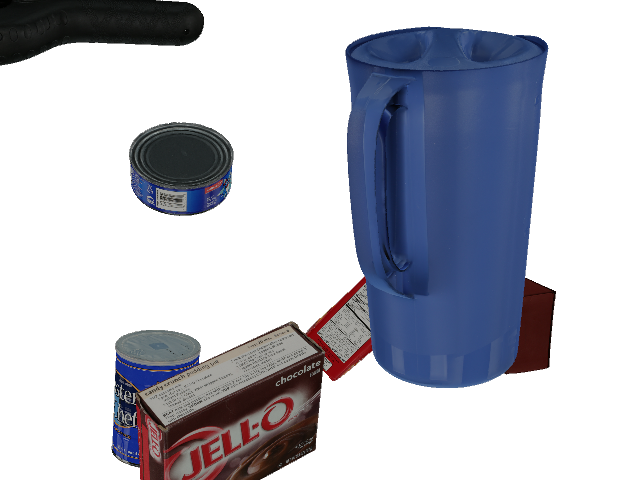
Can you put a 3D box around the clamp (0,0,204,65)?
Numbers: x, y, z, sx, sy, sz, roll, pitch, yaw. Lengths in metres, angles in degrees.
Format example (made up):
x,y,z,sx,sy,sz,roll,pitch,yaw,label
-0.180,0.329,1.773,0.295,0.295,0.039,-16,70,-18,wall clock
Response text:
x,y,z,sx,sy,sz,roll,pitch,yaw,label
-0.167,-0.136,0.618,0.171,0.039,0.120,-11,31,-29,clamp

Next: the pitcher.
x,y,z,sx,sy,sz,roll,pitch,yaw,label
0.081,-0.020,0.742,0.149,0.243,0.145,-6,23,-9,pitcher

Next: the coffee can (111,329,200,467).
x,y,z,sx,sy,sz,roll,pitch,yaw,label
-0.202,0.192,1.307,0.103,0.140,0.103,5,15,-2,coffee can

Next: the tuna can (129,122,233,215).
x,y,z,sx,sy,sz,roll,pitch,yaw,label
-0.116,-0.060,0.889,0.086,0.034,0.086,4,43,-4,tuna can

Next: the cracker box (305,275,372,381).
x,y,z,sx,sy,sz,roll,pitch,yaw,label
0.089,0.054,1.270,0.214,0.072,0.164,-48,-9,32,cracker box

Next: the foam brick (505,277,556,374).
x,y,z,sx,sy,sz,roll,pitch,yaw,label
0.181,0.079,0.999,0.051,0.078,0.053,-7,18,-27,foam brick

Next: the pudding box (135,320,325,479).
x,y,z,sx,sy,sz,roll,pitch,yaw,label
-0.053,0.109,0.635,0.113,0.090,0.039,-25,49,-31,pudding box
